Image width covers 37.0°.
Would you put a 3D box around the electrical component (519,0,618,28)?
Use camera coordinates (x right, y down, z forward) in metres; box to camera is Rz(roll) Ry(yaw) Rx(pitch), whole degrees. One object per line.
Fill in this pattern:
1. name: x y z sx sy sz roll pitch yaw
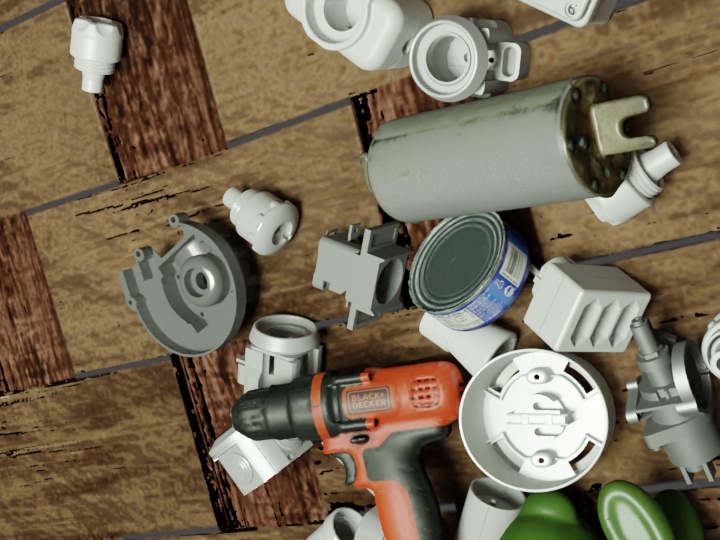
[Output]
1. electrical component: 0.126 -0.226 0.687 0.109 0.056 0.108 32 116 22

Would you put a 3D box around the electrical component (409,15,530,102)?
1. electrical component: 0.069 -0.146 0.741 0.078 0.057 0.058 13 108 29

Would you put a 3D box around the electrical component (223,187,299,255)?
1. electrical component: -0.084 -0.045 0.868 0.062 0.048 0.048 36 118 27

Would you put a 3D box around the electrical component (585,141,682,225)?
1. electrical component: 0.179 -0.060 0.702 0.062 0.043 0.043 -35 83 31

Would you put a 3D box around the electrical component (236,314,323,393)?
1. electrical component: -0.062 0.072 0.873 0.078 0.058 0.057 15 112 28

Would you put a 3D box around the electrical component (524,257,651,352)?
1. electrical component: 0.144 0.016 0.734 0.076 0.066 0.047 48 126 48

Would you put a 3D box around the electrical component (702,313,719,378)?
1. electrical component: 0.238 0.052 0.680 0.048 0.062 0.048 8 105 30

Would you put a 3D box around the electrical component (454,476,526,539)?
1. electrical component: 0.094 0.203 0.816 0.043 0.043 0.081 24 113 25

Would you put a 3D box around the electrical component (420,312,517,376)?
1. electrical component: 0.077 0.048 0.792 0.065 0.044 0.044 35 117 26

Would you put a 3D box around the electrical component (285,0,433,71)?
1. electrical component: -0.004 -0.188 0.774 0.095 0.059 0.053 40 119 18

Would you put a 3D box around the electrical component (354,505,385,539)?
1. electrical component: 0.027 0.240 0.860 0.059 0.054 0.095 23 112 25

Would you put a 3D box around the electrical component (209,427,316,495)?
1. electrical component: -0.080 0.144 0.889 0.080 0.080 0.051 -39 85 32

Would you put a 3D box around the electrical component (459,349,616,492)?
1. electrical component: 0.128 0.103 0.757 0.099 0.064 0.099 1 91 28

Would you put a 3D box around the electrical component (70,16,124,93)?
1. electrical component: -0.227 -0.184 0.923 0.043 0.043 0.062 22 113 26

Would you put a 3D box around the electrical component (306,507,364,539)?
1. electrical component: -0.020 0.225 0.895 0.040 0.040 0.046 52 128 11

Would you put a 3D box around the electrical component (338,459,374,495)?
1. electrical component: 0.006 0.144 0.857 0.081 0.043 0.043 42 120 17

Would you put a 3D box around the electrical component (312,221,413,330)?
1. electrical component: 0.000 0.000 0.828 0.064 0.042 0.081 21 111 30
